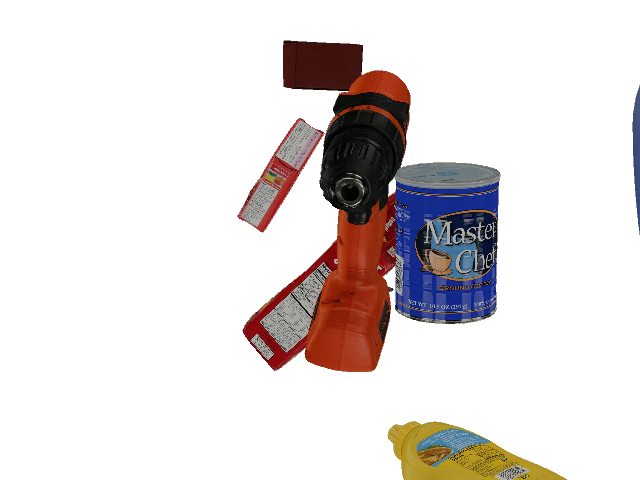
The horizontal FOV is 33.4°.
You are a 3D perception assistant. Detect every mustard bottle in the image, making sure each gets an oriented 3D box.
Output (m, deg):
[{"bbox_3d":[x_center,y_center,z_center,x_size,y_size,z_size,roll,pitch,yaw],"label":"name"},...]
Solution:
[{"bbox_3d":[0.134,0.217,1.006,0.096,0.058,0.192,-15,24,-36],"label":"mustard bottle"}]

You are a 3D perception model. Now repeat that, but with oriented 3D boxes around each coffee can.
[{"bbox_3d":[0.125,0.000,1.057,0.103,0.140,0.103,-1,14,0],"label":"coffee can"}]

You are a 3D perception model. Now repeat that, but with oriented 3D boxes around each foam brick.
[{"bbox_3d":[0.002,-0.190,1.164,0.078,0.051,0.053,0,12,-16],"label":"foam brick"}]

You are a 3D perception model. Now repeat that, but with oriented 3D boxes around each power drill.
[{"bbox_3d":[0.026,-0.007,0.728,0.057,0.188,0.184,10,27,7],"label":"power drill"}]

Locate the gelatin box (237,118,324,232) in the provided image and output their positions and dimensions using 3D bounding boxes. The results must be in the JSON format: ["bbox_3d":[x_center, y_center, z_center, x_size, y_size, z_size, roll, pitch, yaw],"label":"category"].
[{"bbox_3d":[-0.035,-0.060,0.950,0.030,0.073,0.089,32,33,-4],"label":"gelatin box"}]

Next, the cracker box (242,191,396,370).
[{"bbox_3d":[0.023,0.042,1.259,0.214,0.072,0.164,-44,-4,30],"label":"cracker box"}]

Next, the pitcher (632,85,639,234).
[{"bbox_3d":[0.255,-0.015,0.602,0.149,0.243,0.144,0,22,17],"label":"pitcher"}]
